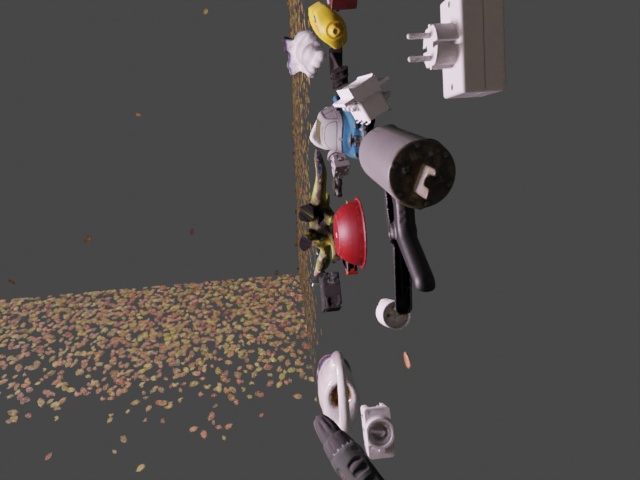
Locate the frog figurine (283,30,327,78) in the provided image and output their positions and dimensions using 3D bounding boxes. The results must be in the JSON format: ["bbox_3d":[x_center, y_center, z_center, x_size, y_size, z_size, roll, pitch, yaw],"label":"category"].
[{"bbox_3d":[-0.023,-0.553,1.528,0.123,0.136,0.160,-2,11,-43],"label":"frog figurine"}]

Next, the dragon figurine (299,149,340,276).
[{"bbox_3d":[0.005,-0.077,1.526,0.122,0.405,0.246,2,14,1],"label":"dragon figurine"}]

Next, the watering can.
[{"bbox_3d":[0.052,0.454,1.375,0.104,0.345,0.226,-4,9,-5],"label":"watering can"}]
